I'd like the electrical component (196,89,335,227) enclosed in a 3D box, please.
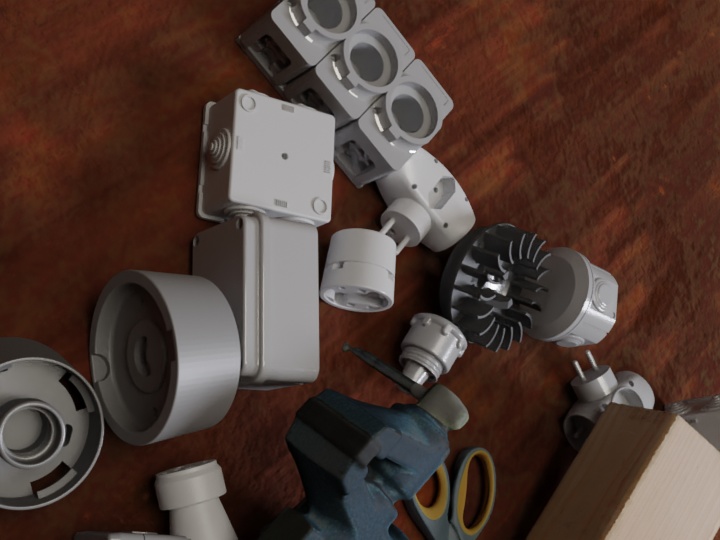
[{"bbox_3d":[-0.066,-0.076,0.777,0.100,0.048,0.099,11,73,-33],"label":"electrical component"}]

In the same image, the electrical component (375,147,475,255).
[{"bbox_3d":[0.042,-0.045,0.849,0.077,0.043,0.079,50,57,-16],"label":"electrical component"}]

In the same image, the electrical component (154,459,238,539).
[{"bbox_3d":[-0.107,0.155,0.698,0.045,0.045,0.055,-11,86,-36],"label":"electrical component"}]

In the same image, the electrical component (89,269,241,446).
[{"bbox_3d":[-0.118,0.053,0.678,0.060,0.108,0.108,-1,80,-42],"label":"electrical component"}]

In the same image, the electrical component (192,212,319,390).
[{"bbox_3d":[-0.073,0.024,0.732,0.057,0.078,0.113,8,75,-37],"label":"electrical component"}]

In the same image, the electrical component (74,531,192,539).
[{"bbox_3d":[-0.146,0.207,0.648,0.061,0.062,0.096,12,73,-32],"label":"electrical component"}]

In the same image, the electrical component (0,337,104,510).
[{"bbox_3d":[-0.205,0.092,0.646,0.099,0.064,0.099,-2,94,-31],"label":"electrical component"}]

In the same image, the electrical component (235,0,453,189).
[{"bbox_3d":[-0.007,-0.152,0.827,0.150,0.062,0.089,50,57,-16],"label":"electrical component"}]

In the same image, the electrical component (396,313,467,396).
[{"bbox_3d":[0.050,0.067,0.829,0.048,0.048,0.062,42,66,-20],"label":"electrical component"}]

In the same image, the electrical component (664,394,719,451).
[{"bbox_3d":[0.318,0.161,0.962,0.048,0.100,0.099,-21,92,-49],"label":"electrical component"}]

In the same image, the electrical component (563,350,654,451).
[{"bbox_3d":[0.208,0.108,0.930,0.077,0.044,0.079,-32,97,-36],"label":"electrical component"}]

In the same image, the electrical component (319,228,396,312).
[{"bbox_3d":[0.000,0.000,0.803,0.055,0.055,0.047,21,65,-30],"label":"electrical component"}]

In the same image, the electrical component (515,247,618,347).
[{"bbox_3d":[0.173,0.025,0.903,0.051,0.080,0.080,22,67,-35],"label":"electrical component"}]
